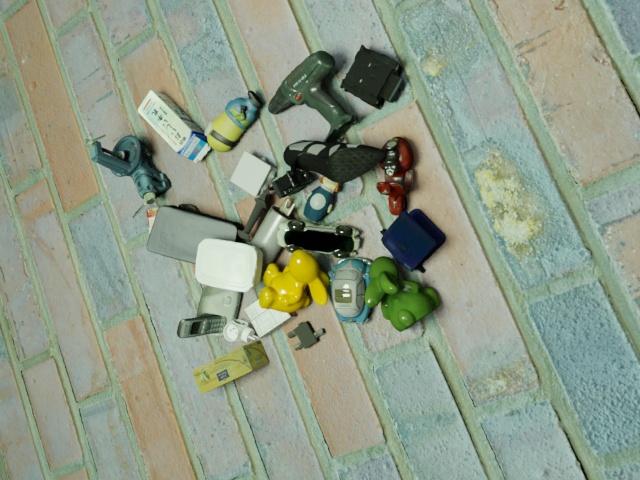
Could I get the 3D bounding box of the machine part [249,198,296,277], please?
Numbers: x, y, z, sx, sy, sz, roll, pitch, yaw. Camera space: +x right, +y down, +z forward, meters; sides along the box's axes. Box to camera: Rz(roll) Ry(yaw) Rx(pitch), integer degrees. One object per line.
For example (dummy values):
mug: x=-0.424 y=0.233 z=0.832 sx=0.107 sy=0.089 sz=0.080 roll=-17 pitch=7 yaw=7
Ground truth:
machine part: x=-0.130 y=0.004 z=1.357 sx=0.079 sy=0.079 sz=0.243 roll=35 pitch=102 yaw=19

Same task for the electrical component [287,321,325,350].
electrical component: x=-0.035 y=0.235 z=1.347 sx=0.094 sy=0.021 sz=0.063 roll=-34 pitch=77 yaw=20

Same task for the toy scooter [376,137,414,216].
toy scooter: x=0.165 y=-0.147 z=1.204 sx=0.075 sy=0.135 sz=0.183 roll=0 pitch=89 yaw=24

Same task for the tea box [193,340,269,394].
tea box: x=-0.230 y=0.327 z=1.387 sx=0.170 sy=0.098 sz=0.068 roll=-30 pitch=79 yaw=21

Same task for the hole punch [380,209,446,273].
hole punch: x=0.205 y=0.001 z=1.214 sx=0.142 sy=0.092 sz=0.115 roll=46 pitch=110 yaw=12

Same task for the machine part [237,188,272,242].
machine part: x=-0.162 y=-0.064 z=1.354 sx=0.039 sy=0.084 sz=0.139 roll=29 pitch=82 yaw=-2

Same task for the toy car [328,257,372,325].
toy car: x=0.067 y=0.121 z=1.262 sx=0.109 sy=0.103 sz=0.161 roll=2 pitch=89 yaw=23

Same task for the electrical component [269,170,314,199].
electrical component: x=-0.080 y=-0.136 z=1.333 sx=0.119 sy=0.075 sz=0.047 roll=-31 pitch=85 yaw=45

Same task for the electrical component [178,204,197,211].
electrical component: x=-0.365 y=-0.048 z=1.475 sx=0.078 sy=0.045 sz=0.102 roll=-28 pitch=75 yaw=49

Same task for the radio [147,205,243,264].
radio: x=-0.323 y=-0.006 z=1.405 sx=0.230 sy=0.073 sz=0.131 roll=15 pitch=95 yaw=2

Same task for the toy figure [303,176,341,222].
toy figure: x=0.016 y=-0.117 z=1.310 sx=0.064 sy=0.058 sz=0.154 roll=27 pitch=101 yaw=-19

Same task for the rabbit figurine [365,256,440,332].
rabbit figurine: x=0.159 y=0.117 z=1.199 sx=0.121 sy=0.159 sz=0.170 roll=-41 pitch=73 yaw=28

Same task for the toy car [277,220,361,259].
toy car: x=-0.003 y=-0.004 z=1.292 sx=0.202 sy=0.056 sz=0.073 roll=6 pitch=110 yaw=1

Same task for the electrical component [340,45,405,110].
electrical component: x=0.130 y=-0.376 z=1.261 sx=0.134 sy=0.058 sz=0.114 roll=32 pitch=104 yaw=20

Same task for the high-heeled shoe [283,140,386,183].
high-heeled shoe: x=0.031 y=-0.199 z=1.237 sx=0.249 sy=0.145 sz=0.086 roll=-6 pitch=125 yaw=13

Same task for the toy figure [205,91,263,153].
toy figure: x=-0.223 y=-0.305 z=1.395 sx=0.180 sy=0.082 sz=0.089 roll=-37 pitch=75 yaw=16

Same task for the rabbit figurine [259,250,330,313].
rabbit figurine: x=-0.052 y=0.100 z=1.283 sx=0.162 sy=0.122 sz=0.173 roll=26 pitch=127 yaw=-5

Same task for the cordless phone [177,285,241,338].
cordless phone: x=-0.292 y=0.177 z=1.367 sx=0.089 sy=0.184 sz=0.146 roll=18 pitch=97 yaw=26

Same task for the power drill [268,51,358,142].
power drill: x=-0.014 y=-0.320 z=1.299 sx=0.232 sy=0.086 sz=0.207 roll=-44 pitch=73 yaw=42

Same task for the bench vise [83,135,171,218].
bench vise: x=-0.526 y=-0.199 z=1.446 sx=0.129 sy=0.240 sz=0.223 roll=-24 pitch=65 yaw=25
